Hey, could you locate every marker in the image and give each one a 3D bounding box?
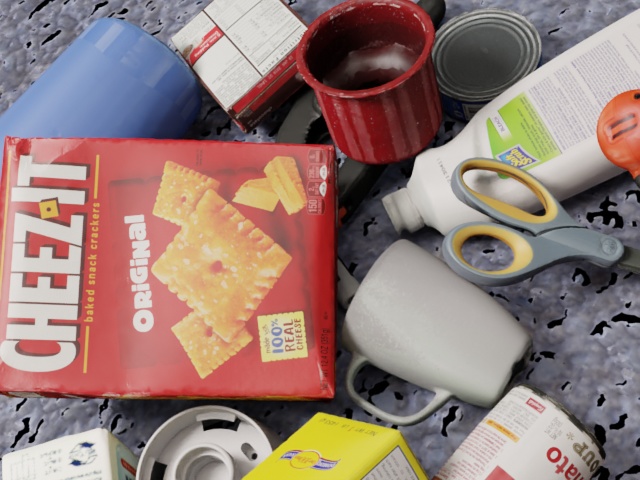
[{"bbox_3d":[-0.005,0.001,0.766,0.020,0.020,0.121,-34,56,-3],"label":"marker"}]

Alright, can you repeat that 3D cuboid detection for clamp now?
[{"bbox_3d":[0.005,-0.102,0.812,0.165,0.036,0.210,-1,59,21],"label":"clamp"}]

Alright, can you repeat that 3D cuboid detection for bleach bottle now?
[{"bbox_3d":[0.158,-0.077,0.733,0.251,0.068,0.102,-26,55,5],"label":"bleach bottle"}]

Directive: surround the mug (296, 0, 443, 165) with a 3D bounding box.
[{"bbox_3d":[0.039,-0.115,0.735,0.093,0.081,0.117,-8,53,12],"label":"mug"}]

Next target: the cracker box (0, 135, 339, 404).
[{"bbox_3d":[-0.095,0.020,0.682,0.213,0.072,0.164,2,78,-2],"label":"cracker box"}]

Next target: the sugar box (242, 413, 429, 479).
[{"bbox_3d":[-0.032,0.167,0.582,0.176,0.048,0.093,-35,15,-27],"label":"sugar box"}]

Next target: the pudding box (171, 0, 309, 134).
[{"bbox_3d":[-0.055,-0.148,0.823,0.090,0.039,0.114,-41,52,3],"label":"pudding box"}]

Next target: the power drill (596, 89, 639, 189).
[{"bbox_3d":[0.246,0.005,0.622,0.057,0.184,0.188,-33,63,44],"label":"power drill"}]

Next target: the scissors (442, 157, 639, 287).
[{"bbox_3d":[0.163,0.017,0.661,0.202,0.016,0.096,32,64,10],"label":"scissors"}]

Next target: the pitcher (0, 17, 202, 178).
[{"bbox_3d":[-0.187,-0.040,0.796,0.145,0.149,0.242,16,63,42],"label":"pitcher"}]

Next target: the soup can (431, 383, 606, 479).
[{"bbox_3d":[0.107,0.142,0.619,0.102,0.068,0.069,-46,58,-11],"label":"soup can"}]

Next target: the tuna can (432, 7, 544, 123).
[{"bbox_3d":[0.122,-0.128,0.790,0.086,0.033,0.086,-8,59,14],"label":"tuna can"}]
